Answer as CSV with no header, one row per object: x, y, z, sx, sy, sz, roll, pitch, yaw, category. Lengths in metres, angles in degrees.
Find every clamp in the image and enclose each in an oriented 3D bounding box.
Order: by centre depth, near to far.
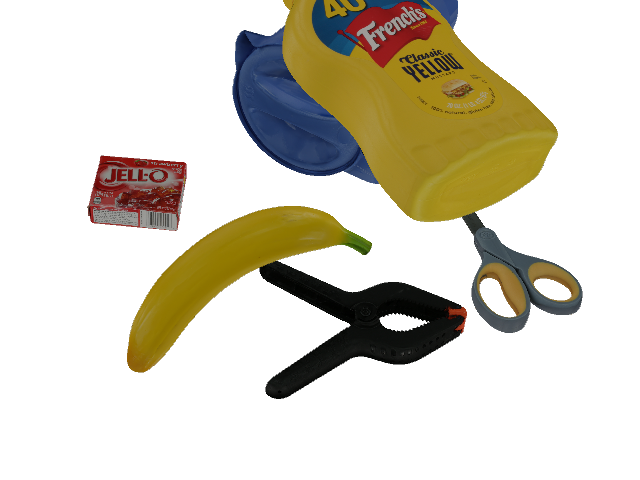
0.038,0.089,1.046,0.210,0.164,0.036,3,-42,0,clamp

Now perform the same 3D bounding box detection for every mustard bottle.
0.035,-0.098,0.583,0.096,0.192,0.058,-21,-32,-29,mustard bottle

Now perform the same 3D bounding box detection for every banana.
-0.064,0.026,0.751,0.198,0.069,0.037,-27,14,8,banana

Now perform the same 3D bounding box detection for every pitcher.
0.042,-0.170,1.003,0.145,0.149,0.242,12,42,30,pitcher

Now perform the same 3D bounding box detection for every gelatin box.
-0.183,-0.049,1.070,0.089,0.073,0.030,5,-43,-3,gelatin box

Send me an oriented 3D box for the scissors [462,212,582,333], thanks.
0.159,0.005,0.893,0.096,0.016,0.201,1,38,-1,scissors
